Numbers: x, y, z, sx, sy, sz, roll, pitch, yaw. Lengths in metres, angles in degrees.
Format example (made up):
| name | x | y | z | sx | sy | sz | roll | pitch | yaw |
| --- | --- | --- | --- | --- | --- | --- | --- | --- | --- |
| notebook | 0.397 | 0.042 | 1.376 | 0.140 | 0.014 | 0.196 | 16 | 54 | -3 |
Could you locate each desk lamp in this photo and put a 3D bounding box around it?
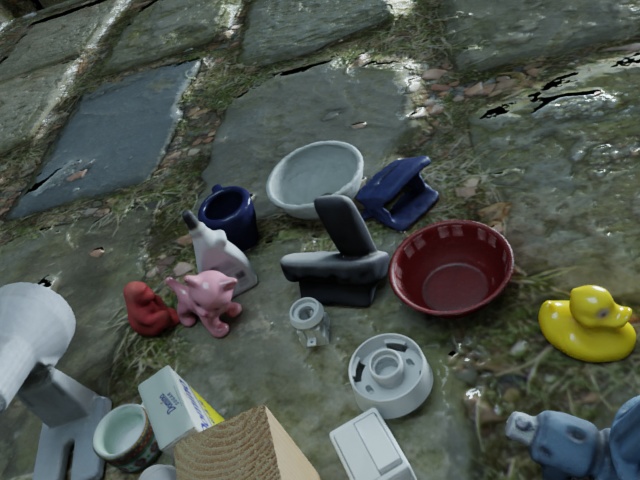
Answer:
| name | x | y | z | sx | sy | sz | roll | pitch | yaw |
| --- | --- | --- | --- | --- | --- | --- | --- | --- | --- |
| desk lamp | -0.367 | 0.188 | 0.743 | 0.118 | 0.214 | 0.203 | -21 | 43 | 4 |

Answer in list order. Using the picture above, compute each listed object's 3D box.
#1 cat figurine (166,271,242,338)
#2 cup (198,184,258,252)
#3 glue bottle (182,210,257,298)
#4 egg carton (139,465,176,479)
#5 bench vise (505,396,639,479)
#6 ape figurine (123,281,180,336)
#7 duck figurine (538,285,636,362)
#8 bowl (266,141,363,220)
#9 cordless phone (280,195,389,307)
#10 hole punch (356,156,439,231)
| name | x | y | z | sx | sy | sz | roll | pitch | yaw |
| --- | --- | --- | --- | --- | --- | --- | --- | --- | --- |
| cat figurine | -0.171 | 0.080 | 0.835 | 0.127 | 0.118 | 0.067 | 10 | 52 | 31 |
| cup | -0.147 | -0.034 | 0.955 | 0.092 | 0.095 | 0.117 | -28 | 43 | -4 |
| glue bottle | -0.158 | 0.019 | 0.850 | 0.078 | 0.173 | 0.037 | -26 | 43 | -2 |
| egg carton | -0.177 | 0.326 | 0.629 | 0.107 | 0.070 | 0.149 | -37 | 44 | -14 |
| bench vise | 0.262 | 0.177 | 0.471 | 0.207 | 0.220 | 0.121 | -9 | 45 | 16 |
| ape figurine | -0.266 | 0.100 | 0.877 | 0.076 | 0.092 | 0.077 | -23 | 43 | 1 |
| duck figurine | 0.300 | 0.084 | 0.646 | 0.104 | 0.086 | 0.078 | 15 | 55 | 35 |
| bowl | 0.000 | -0.088 | 0.959 | 0.167 | 0.075 | 0.167 | -12 | 44 | 12 |
| cordless phone | 0.007 | 0.003 | 0.784 | 0.147 | 0.185 | 0.094 | -3 | 46 | 21 |
| hole punch | 0.114 | -0.082 | 0.891 | 0.109 | 0.091 | 0.100 | -43 | 46 | -20 |
